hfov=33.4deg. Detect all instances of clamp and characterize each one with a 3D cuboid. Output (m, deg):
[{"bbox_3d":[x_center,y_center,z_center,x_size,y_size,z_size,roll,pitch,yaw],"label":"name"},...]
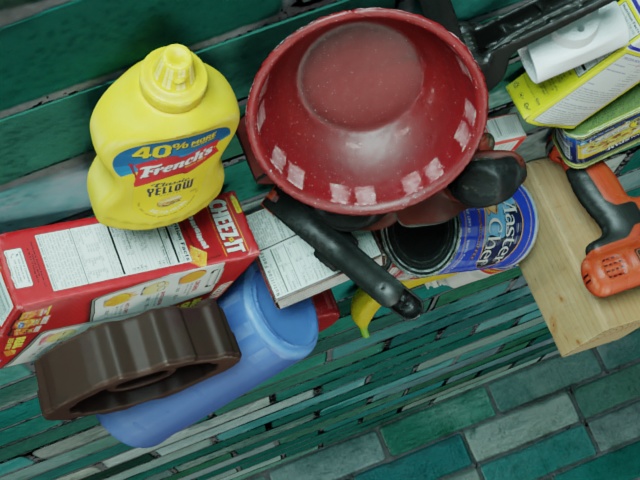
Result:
[{"bbox_3d":[0.017,0.009,0.908,0.039,0.171,0.120,-52,171,-5],"label":"clamp"},{"bbox_3d":[0.100,-0.142,0.776,0.164,0.036,0.210,-1,158,-29],"label":"clamp"}]

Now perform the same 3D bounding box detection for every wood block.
[{"bbox_3d":[0.286,0.014,1.206,0.090,0.206,0.090,-13,161,-28],"label":"wood block"}]

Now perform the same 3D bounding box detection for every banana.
[{"bbox_3d":[0.103,0.060,1.382,0.069,0.037,0.198,28,131,-34],"label":"banana"}]

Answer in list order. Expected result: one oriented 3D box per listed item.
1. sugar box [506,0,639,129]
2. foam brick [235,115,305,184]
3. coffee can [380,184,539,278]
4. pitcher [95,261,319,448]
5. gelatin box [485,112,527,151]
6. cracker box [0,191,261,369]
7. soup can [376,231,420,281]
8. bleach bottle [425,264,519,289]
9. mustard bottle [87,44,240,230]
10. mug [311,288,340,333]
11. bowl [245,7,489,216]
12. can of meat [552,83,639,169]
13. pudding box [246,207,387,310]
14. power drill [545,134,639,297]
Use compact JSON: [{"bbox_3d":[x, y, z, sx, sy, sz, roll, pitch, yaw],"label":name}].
[{"bbox_3d":[0.253,-0.161,0.905,0.093,0.048,0.176,-3,151,-49],"label":"sugar box"},{"bbox_3d":[-0.015,-0.076,0.807,0.078,0.053,0.051,-4,155,-48],"label":"foam brick"},{"bbox_3d":[0.146,-0.017,1.111,0.140,0.103,0.103,-5,156,-46],"label":"coffee can"},{"bbox_3d":[-0.129,0.112,1.103,0.243,0.145,0.149,-31,178,32],"label":"pitcher"},{"bbox_3d":[0.141,-0.086,1.016,0.089,0.030,0.073,-13,162,-19],"label":"gelatin box"},{"bbox_3d":[-0.182,0.035,0.907,0.213,0.072,0.164,-13,163,-32],"label":"cracker box"},{"bbox_3d":[0.079,0.011,1.172,0.069,0.068,0.102,-32,161,30],"label":"soup can"},{"bbox_3d":[0.253,0.006,1.395,0.251,0.068,0.102,-23,163,11],"label":"bleach bottle"},{"bbox_3d":[-0.102,-0.070,0.702,0.096,0.058,0.192,-14,161,-18],"label":"mustard bottle"},{"bbox_3d":[-0.034,0.067,1.177,0.093,0.081,0.117,-10,159,-37],"label":"mug"},{"bbox_3d":[0.030,-0.096,0.724,0.162,0.055,0.162,-2,130,-2],"label":"bowl"},{"bbox_3d":[0.276,-0.122,1.036,0.102,0.057,0.084,-25,161,7],"label":"can of meat"},{"bbox_3d":[-0.007,0.001,0.991,0.113,0.090,0.039,-23,166,-1],"label":"pudding box"},{"bbox_3d":[0.330,-0.049,1.103,0.184,0.188,0.057,-18,162,-10],"label":"power drill"}]
